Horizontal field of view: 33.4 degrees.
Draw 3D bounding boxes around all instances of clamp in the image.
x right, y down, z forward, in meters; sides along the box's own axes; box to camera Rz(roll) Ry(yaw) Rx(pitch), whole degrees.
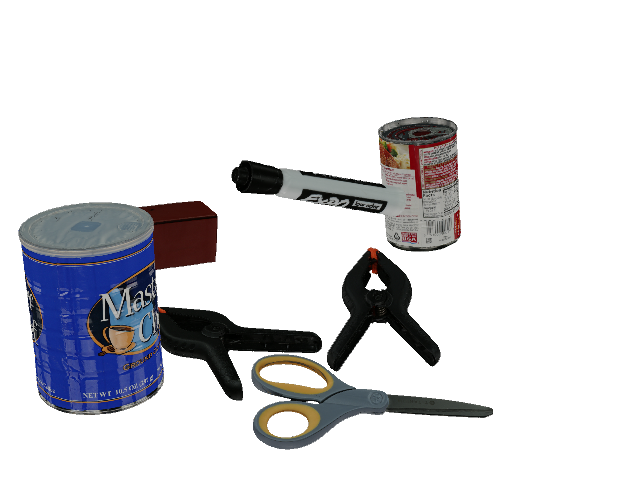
[{"bbox_3d":[0.075,0.078,1.186,0.120,0.171,0.039,7,-42,2],"label":"clamp"},{"bbox_3d":[-0.125,0.123,1.259,0.210,0.036,0.164,14,24,25],"label":"clamp"}]

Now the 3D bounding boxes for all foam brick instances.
[{"bbox_3d":[-0.149,-0.006,1.085,0.078,0.051,0.053,-7,22,-22],"label":"foam brick"}]

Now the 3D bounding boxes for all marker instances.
[{"bbox_3d":[0.000,-0.031,0.638,0.120,0.020,0.020,8,-5,-36],"label":"marker"}]

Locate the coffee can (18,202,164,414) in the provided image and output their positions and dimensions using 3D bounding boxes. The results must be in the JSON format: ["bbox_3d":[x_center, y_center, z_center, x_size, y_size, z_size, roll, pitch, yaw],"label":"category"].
[{"bbox_3d":[-0.180,0.052,0.849,0.103,0.140,0.103,-1,22,0],"label":"coffee can"}]

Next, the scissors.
[{"bbox_3d":[0.033,0.145,0.871,0.202,0.096,0.016,16,-41,12],"label":"scissors"}]

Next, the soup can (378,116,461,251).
[{"bbox_3d":[0.088,-0.049,0.931,0.068,0.102,0.068,-5,23,2],"label":"soup can"}]
